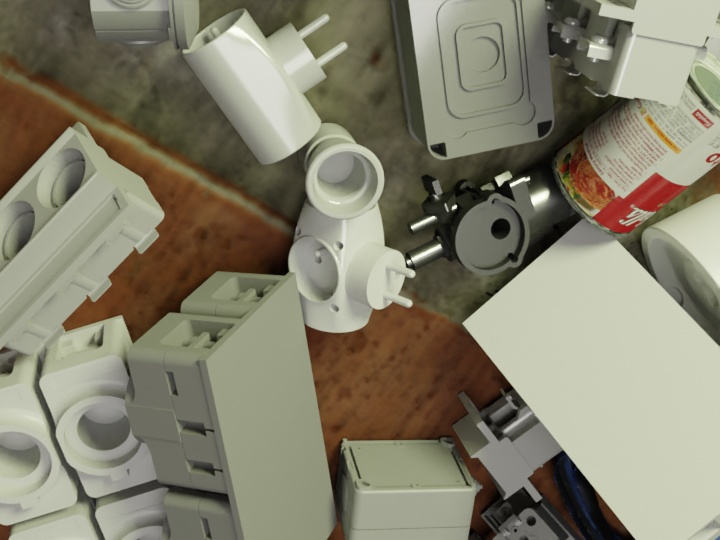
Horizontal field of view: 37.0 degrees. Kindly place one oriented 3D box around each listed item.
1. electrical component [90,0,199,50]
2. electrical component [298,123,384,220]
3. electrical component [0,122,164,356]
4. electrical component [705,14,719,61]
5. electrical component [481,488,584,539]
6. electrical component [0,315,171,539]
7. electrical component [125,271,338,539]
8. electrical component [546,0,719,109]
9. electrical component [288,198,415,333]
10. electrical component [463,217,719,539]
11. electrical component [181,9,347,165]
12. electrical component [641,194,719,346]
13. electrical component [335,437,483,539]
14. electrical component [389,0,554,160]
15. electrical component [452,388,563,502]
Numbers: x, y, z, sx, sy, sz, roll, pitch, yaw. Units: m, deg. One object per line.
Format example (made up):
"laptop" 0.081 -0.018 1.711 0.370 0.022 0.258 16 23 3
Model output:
"electrical component" -0.110 -0.154 0.553 0.051 0.080 0.080 -2 113 -5
"electrical component" -0.014 -0.060 0.619 0.044 0.065 0.044 -5 114 -11
"electrical component" -0.175 -0.011 0.605 0.121 0.078 0.063 -44 143 9
"electrical component" 0.246 -0.125 0.659 0.099 0.064 0.099 1 113 3
"electrical component" 0.124 0.190 0.749 0.042 0.064 0.081 -46 72 10
"electrical component" -0.171 0.136 0.675 0.105 0.060 0.186 -17 115 -4
"electrical component" -0.075 0.106 0.648 0.060 0.105 0.186 4 117 24
"electrical component" 0.141 -0.135 0.588 0.079 0.121 0.063 7 114 -14
"electrical component" 0.000 0.000 0.645 0.044 0.079 0.077 -22 124 -47
"electrical component" 0.165 0.072 0.650 0.105 0.186 0.060 -42 148 7
"electrical component" -0.045 -0.112 0.603 0.079 0.043 0.077 -33 115 4
"electrical component" 0.235 0.003 0.678 0.060 0.108 0.108 -32 115 -3
"electrical component" 0.035 0.154 0.724 0.096 0.061 0.061 1 113 -12
"electrical component" 0.062 -0.128 0.610 0.078 0.057 0.113 -12 115 -6
"electrical component" 0.106 0.113 0.732 0.064 0.042 0.081 -36 116 3
